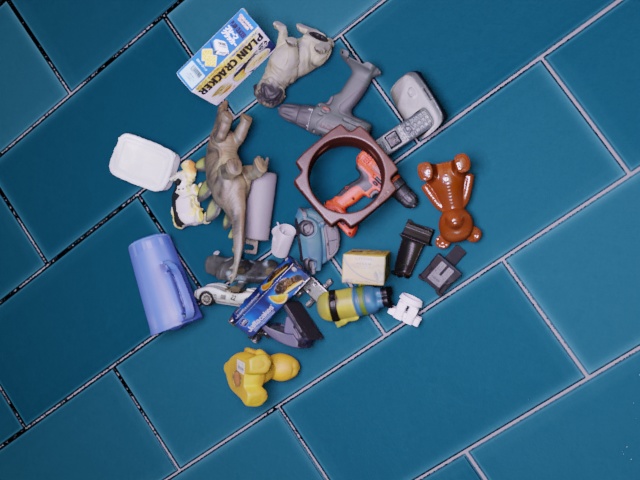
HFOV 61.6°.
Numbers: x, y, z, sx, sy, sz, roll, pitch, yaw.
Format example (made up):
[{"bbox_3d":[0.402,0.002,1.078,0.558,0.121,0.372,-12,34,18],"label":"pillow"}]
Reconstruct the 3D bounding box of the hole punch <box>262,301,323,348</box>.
[{"bbox_3d":[-0.067,0.218,1.300,0.092,0.142,0.116,-40,71,8],"label":"hole punch"}]

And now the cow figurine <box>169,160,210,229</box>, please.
[{"bbox_3d":[-0.343,-0.116,1.371,0.098,0.068,0.167,-11,89,18],"label":"cow figurine"}]

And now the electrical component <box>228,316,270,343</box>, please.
[{"bbox_3d":[-0.179,0.217,1.347,0.102,0.078,0.045,44,71,-19],"label":"electrical component"}]

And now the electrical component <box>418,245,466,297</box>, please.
[{"bbox_3d":[0.297,0.066,1.266,0.075,0.048,0.119,45,100,5],"label":"electrical component"}]

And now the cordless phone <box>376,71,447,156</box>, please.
[{"bbox_3d":[0.187,-0.287,1.255,0.184,0.088,0.146,-32,86,13],"label":"cordless phone"}]

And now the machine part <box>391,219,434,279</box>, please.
[{"bbox_3d":[0.217,0.027,1.284,0.084,0.039,0.138,23,95,4],"label":"machine part"}]

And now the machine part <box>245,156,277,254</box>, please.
[{"bbox_3d":[-0.153,-0.085,1.329,0.079,0.079,0.243,8,93,10],"label":"machine part"}]

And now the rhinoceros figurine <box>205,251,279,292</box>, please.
[{"bbox_3d":[-0.190,0.071,1.328,0.190,0.112,0.073,5,121,-2],"label":"rhinoceros figurine"}]

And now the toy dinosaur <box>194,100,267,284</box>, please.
[{"bbox_3d":[-0.215,-0.138,1.275,0.198,0.105,0.471,-41,51,44],"label":"toy dinosaur"}]

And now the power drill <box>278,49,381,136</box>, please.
[{"bbox_3d":[0.036,-0.344,1.284,0.232,0.086,0.207,27,93,7],"label":"power drill"}]

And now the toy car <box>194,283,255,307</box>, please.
[{"bbox_3d":[-0.217,0.141,1.350,0.202,0.073,0.056,7,97,10],"label":"toy car"}]

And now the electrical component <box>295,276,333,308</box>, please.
[{"bbox_3d":[-0.014,0.121,1.338,0.063,0.021,0.094,45,99,7],"label":"electrical component"}]

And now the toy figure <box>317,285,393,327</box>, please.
[{"bbox_3d":[0.080,0.145,1.281,0.180,0.089,0.082,-13,45,22],"label":"toy figure"}]

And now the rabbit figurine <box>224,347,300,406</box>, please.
[{"bbox_3d":[-0.137,0.322,1.313,0.162,0.173,0.121,-4,90,55],"label":"rabbit figurine"}]

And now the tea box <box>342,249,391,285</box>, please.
[{"bbox_3d":[0.110,0.060,1.238,0.098,0.169,0.068,3,94,9],"label":"tea box"}]

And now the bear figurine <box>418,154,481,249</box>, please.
[{"bbox_3d":[0.297,-0.082,1.222,0.120,0.132,0.195,-9,84,16],"label":"bear figurine"}]

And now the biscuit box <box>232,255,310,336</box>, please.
[{"bbox_3d":[-0.117,0.132,1.265,0.202,0.063,0.059,-47,114,3],"label":"biscuit box"}]

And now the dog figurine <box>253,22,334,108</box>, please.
[{"bbox_3d":[-0.063,-0.411,1.307,0.172,0.121,0.190,3,134,-24],"label":"dog figurine"}]

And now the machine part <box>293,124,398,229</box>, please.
[{"bbox_3d":[0.058,-0.140,1.215,0.201,0.087,0.201,-40,86,-3],"label":"machine part"}]

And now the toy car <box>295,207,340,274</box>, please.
[{"bbox_3d":[-0.003,-0.004,1.294,0.103,0.109,0.161,-10,99,-6],"label":"toy car"}]
